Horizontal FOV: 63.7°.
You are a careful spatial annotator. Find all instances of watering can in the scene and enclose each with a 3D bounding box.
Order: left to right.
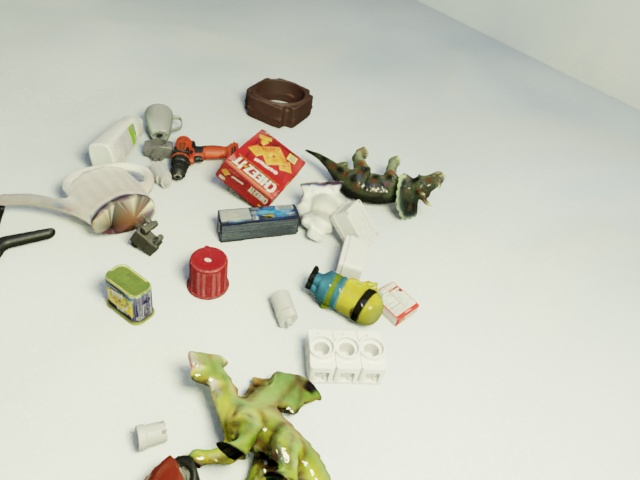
[{"bbox_3d":[-0.545,-0.094,1.219,0.352,0.101,0.227,-26,53,-36],"label":"watering can"}]

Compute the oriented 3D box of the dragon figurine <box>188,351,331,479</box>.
[{"bbox_3d":[-0.063,0.315,0.881,0.411,0.119,0.248,27,34,4],"label":"dragon figurine"}]

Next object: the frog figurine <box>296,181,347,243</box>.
[{"bbox_3d":[0.004,-0.068,1.348,0.137,0.121,0.161,5,76,-21],"label":"frog figurine"}]
